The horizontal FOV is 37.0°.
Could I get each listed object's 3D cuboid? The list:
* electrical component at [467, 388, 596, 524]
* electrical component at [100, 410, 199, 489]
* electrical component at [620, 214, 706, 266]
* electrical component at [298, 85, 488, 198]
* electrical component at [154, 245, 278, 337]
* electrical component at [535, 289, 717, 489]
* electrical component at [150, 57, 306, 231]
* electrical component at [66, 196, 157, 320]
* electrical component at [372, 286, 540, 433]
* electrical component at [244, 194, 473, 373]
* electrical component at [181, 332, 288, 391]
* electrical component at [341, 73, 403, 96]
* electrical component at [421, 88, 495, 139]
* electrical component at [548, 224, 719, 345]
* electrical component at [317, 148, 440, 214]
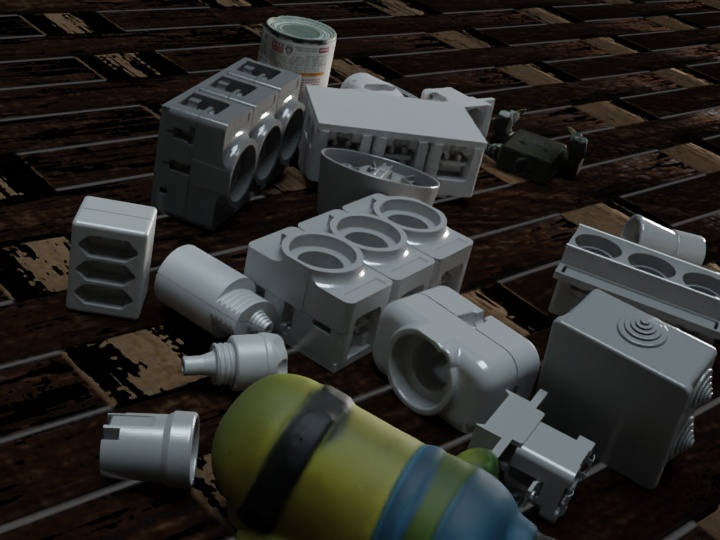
[{"bbox_3d":[0.097,0.109,0.617,0.064,0.042,0.081,27,32,18],"label":"electrical component"},{"bbox_3d":[-0.110,0.093,0.563,0.046,0.040,0.040,4,29,-2],"label":"electrical component"},{"bbox_3d":[0.258,-0.019,0.910,0.065,0.044,0.044,13,28,-10],"label":"electrical component"},{"bbox_3d":[0.025,-0.111,0.957,0.150,0.061,0.089,5,30,-14],"label":"electrical component"},{"bbox_3d":[-0.089,0.020,0.696,0.081,0.043,0.043,29,32,27],"label":"electrical component"},{"bbox_3d":[0.159,0.070,0.653,0.100,0.099,0.048,29,45,27],"label":"electrical component"},{"bbox_3d":[-0.101,-0.103,0.863,0.062,0.089,0.150,19,29,11],"label":"electrical component"},{"bbox_3d":[-0.160,-0.017,0.710,0.047,0.065,0.076,10,29,-6],"label":"electrical component"},{"bbox_3d":[0.056,0.056,0.680,0.059,0.053,0.095,-17,40,-42],"label":"electrical component"},{"bbox_3d":[0.000,0.000,0.749,0.089,0.061,0.150,29,33,27],"label":"electrical component"},{"bbox_3d":[-0.076,0.056,0.647,0.061,0.035,0.035,-2,32,-21],"label":"electrical component"},{"bbox_3d":[-0.001,-0.158,1.050,0.079,0.043,0.077,-5,33,-29],"label":"electrical component"},{"bbox_3d":[0.093,-0.156,1.087,0.081,0.042,0.064,-10,35,-36],"label":"electrical component"},{"bbox_3d":[0.206,0.021,0.794,0.121,0.063,0.079,21,30,15],"label":"electrical component"},{"bbox_3d":[0.013,-0.065,0.868,0.099,0.064,0.099,10,29,-5],"label":"electrical component"}]
